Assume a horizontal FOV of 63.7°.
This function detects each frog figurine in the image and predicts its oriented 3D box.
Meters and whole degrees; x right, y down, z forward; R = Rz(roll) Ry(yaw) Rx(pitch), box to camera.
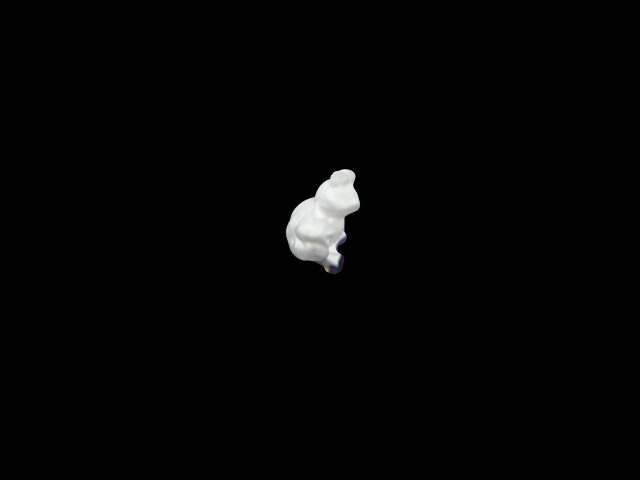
[{"bbox_3d":[0.003,-0.043,0.850,0.123,0.155,0.140,18,46,19],"label":"frog figurine"}]
